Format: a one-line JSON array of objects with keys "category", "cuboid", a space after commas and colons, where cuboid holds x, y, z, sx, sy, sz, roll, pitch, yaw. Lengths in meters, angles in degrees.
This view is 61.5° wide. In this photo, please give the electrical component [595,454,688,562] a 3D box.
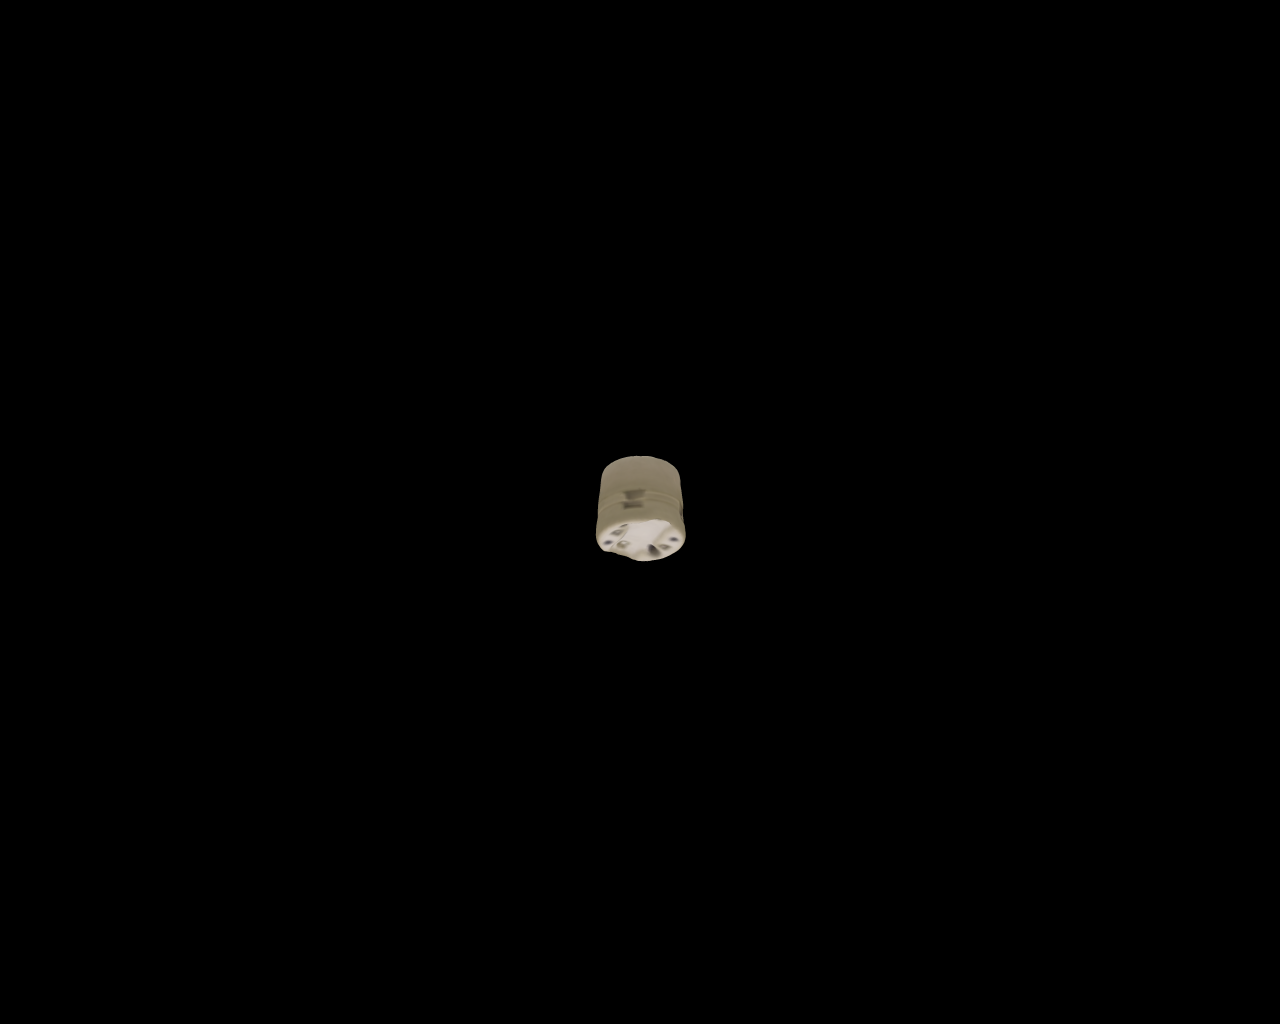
[{"category": "electrical component", "cuboid": [0.001, -0.003, 0.650, 0.055, 0.047, 0.055, 0, -29, 0]}]
